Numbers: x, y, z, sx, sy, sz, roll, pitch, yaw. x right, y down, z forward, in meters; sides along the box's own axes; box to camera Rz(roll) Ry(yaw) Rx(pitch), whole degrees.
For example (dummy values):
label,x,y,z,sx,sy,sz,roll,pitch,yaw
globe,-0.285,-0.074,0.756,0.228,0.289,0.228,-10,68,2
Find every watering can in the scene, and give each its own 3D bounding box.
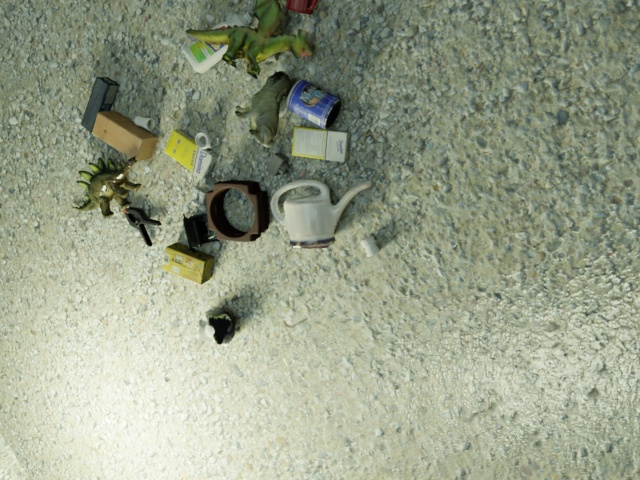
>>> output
label,x,y,z,sx,sy,sz,roll,pitch,yaw
watering can,0.005,-0.081,1.618,0.347,0.105,0.222,-2,103,22

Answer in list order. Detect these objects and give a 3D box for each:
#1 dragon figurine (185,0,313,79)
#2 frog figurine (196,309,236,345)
label,x,y,z,sx,sy,sz,roll,pitch,yaw
dragon figurine,-0.206,-0.633,1.549,0.412,0.122,0.241,33,97,12
frog figurine,-0.380,0.321,1.882,0.137,0.124,0.157,48,151,-4
